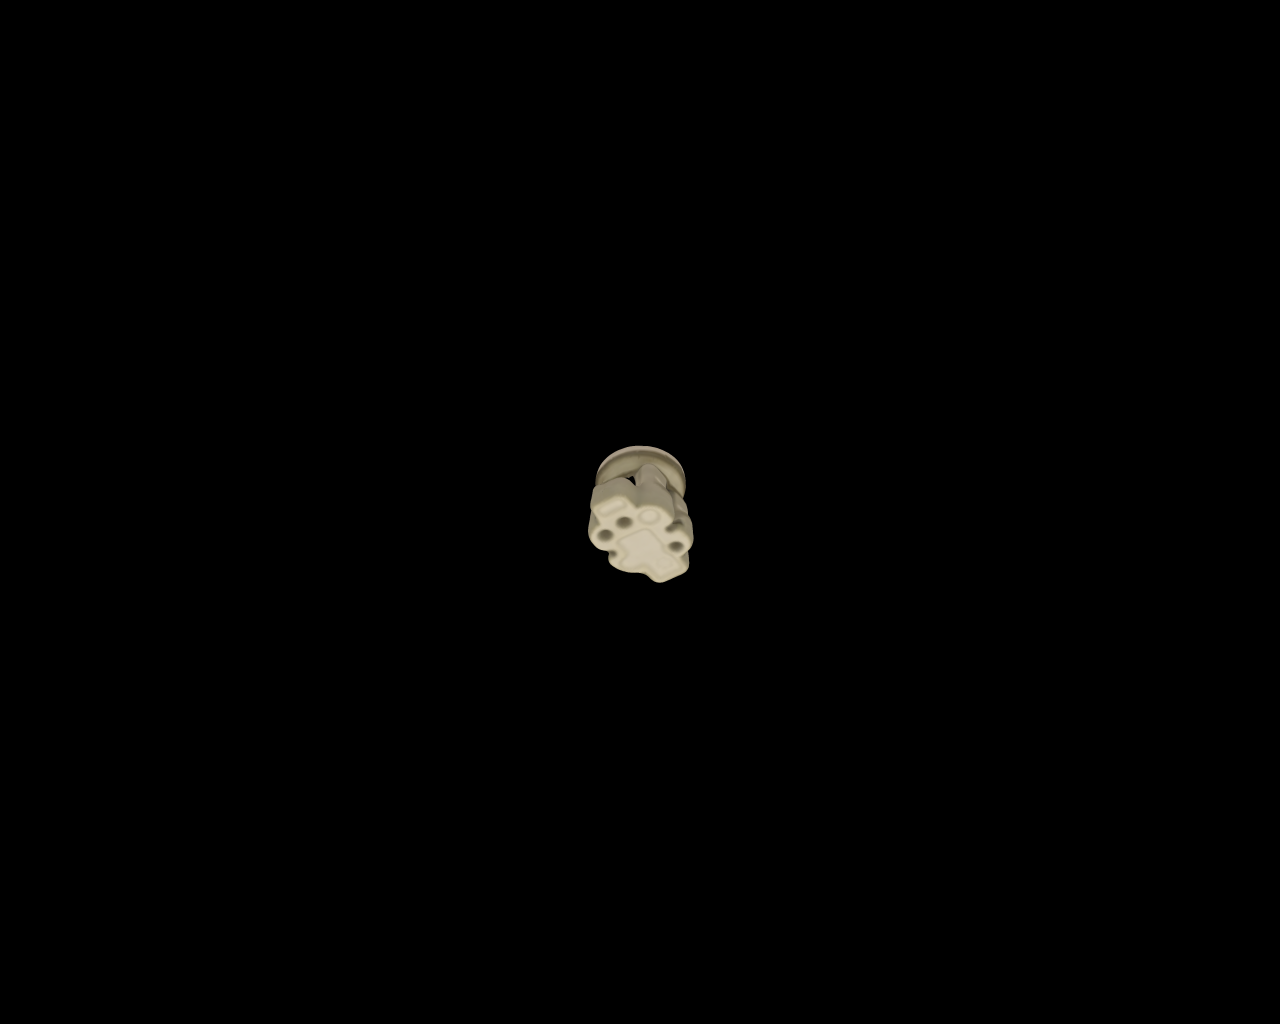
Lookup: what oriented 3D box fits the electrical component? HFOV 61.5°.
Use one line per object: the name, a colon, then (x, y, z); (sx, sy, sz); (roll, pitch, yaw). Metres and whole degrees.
electrical component: (0.001, -0.003, 0.650); (0.058, 0.057, 0.078); (-24, -50, 22)
